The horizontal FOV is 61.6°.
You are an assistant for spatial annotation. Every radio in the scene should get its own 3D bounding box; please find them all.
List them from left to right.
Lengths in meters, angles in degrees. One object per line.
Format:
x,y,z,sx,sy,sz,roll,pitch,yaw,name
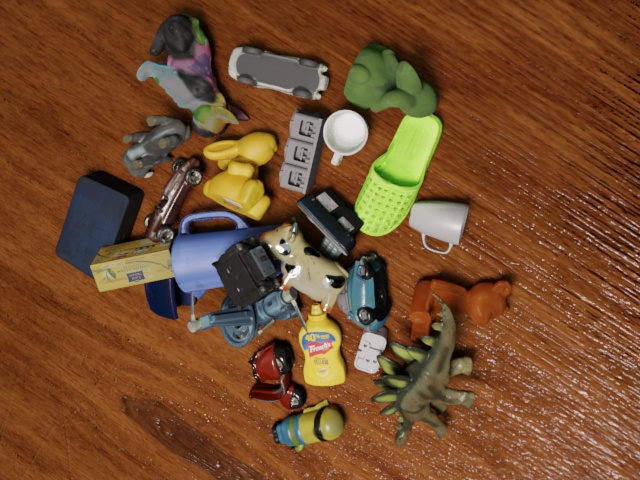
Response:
-0.507,-0.035,1.231,0.131,0.073,0.229,28,109,3,radio

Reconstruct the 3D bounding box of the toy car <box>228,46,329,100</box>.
-0.081,-0.329,1.058,0.202,0.056,0.073,14,103,6,toy car

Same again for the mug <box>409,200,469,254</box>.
0.234,-0.032,1.077,0.107,0.081,0.109,17,115,18,mug

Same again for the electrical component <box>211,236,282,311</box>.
-0.137,0.061,1.028,0.134,0.058,0.115,-37,84,47,electrical component

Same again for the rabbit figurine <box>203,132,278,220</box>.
-0.154,-0.147,1.105,0.163,0.121,0.173,23,82,24,rabbit figurine

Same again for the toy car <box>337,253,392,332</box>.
0.085,0.111,1.138,0.103,0.109,0.161,-4,98,31,toy car

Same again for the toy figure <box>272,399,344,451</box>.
-0.027,0.446,1.271,0.180,0.089,0.082,-18,110,14,toy figure

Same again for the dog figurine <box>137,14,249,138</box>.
-0.231,-0.314,1.070,0.219,0.108,0.191,33,108,-4,dog figurine

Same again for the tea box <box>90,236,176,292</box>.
-0.396,0.047,1.170,0.170,0.098,0.068,-12,114,0,tea box

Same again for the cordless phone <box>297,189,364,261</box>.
-0.003,-0.004,1.134,0.147,0.089,0.184,46,139,12,cordless phone

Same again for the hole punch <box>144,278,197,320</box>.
-0.358,0.116,1.239,0.116,0.092,0.142,2,111,15,hole punch

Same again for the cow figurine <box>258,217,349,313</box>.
-0.033,0.042,1.053,0.195,0.085,0.127,30,98,-8,cow figurine

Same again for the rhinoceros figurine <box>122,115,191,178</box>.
-0.350,-0.195,1.125,0.190,0.112,0.073,-30,90,32,rhinoceros figurine

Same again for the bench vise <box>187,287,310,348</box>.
-0.162,0.162,1.143,0.224,0.240,0.129,-20,76,42,bench vise

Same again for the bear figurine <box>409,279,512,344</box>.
0.287,0.143,1.094,0.196,0.132,0.120,7,140,14,bear figurine

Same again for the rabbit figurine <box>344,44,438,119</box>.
0.140,-0.282,0.976,0.170,0.159,0.121,24,101,2,rabbit figurine

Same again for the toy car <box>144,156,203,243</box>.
-0.317,-0.088,1.146,0.053,0.089,0.202,22,100,-40,toy car

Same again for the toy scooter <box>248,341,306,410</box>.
-0.118,0.324,1.262,0.135,0.075,0.183,-11,109,16,toy scooter

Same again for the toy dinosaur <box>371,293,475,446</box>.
0.215,0.287,1.108,0.199,0.105,0.470,11,126,-6,toy dinosaur
